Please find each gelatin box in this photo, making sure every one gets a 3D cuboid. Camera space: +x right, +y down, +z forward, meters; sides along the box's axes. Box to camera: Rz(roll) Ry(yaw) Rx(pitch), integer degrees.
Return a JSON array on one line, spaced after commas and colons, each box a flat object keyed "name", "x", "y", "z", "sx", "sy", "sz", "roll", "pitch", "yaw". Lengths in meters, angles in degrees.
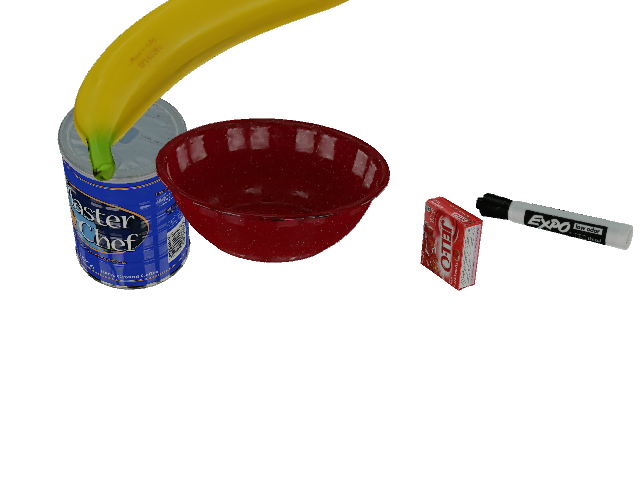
[{"name": "gelatin box", "x": 0.152, "y": 0.003, "z": 1.254, "sx": 0.030, "sy": 0.089, "sz": 0.073, "roll": -16, "pitch": 33, "yaw": -29}]

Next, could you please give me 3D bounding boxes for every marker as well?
[{"name": "marker", "x": 0.176, "y": -0.016, "z": 0.812, "sx": 0.121, "sy": 0.020, "sz": 0.020, "roll": 15, "pitch": 7, "yaw": 28}]

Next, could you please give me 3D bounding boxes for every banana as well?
[{"name": "banana", "x": -0.058, "y": -0.101, "z": 0.551, "sx": 0.070, "sy": 0.197, "sz": 0.037, "roll": 39, "pitch": -24, "yaw": 20}]

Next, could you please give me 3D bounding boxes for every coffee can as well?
[{"name": "coffee can", "x": -0.163, "y": -0.041, "z": 0.907, "sx": 0.102, "sy": 0.103, "sz": 0.140, "roll": 0, "pitch": -41, "yaw": -5}]

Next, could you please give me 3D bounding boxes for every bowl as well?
[{"name": "bowl", "x": -0.034, "y": -0.030, "z": 0.745, "sx": 0.162, "sy": 0.055, "sz": 0.162, "roll": 3, "pitch": 28, "yaw": -2}]
